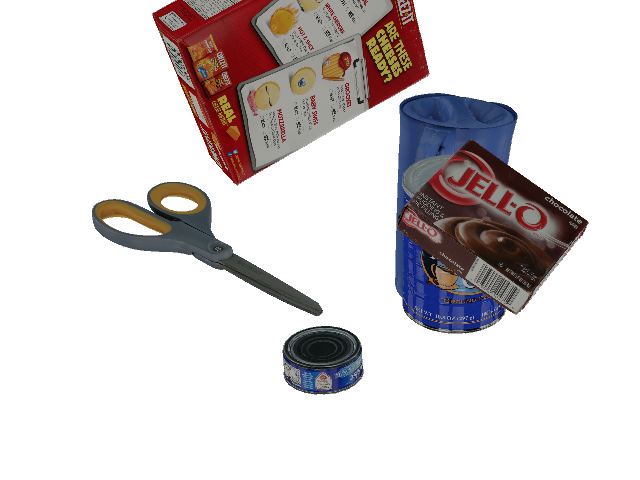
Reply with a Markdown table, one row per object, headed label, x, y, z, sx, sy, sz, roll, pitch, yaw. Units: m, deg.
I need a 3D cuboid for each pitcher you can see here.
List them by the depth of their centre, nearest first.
| label | x | y | z | sx | sy | sz | roll | pitch | yaw |
| --- | --- | --- | --- | --- | --- | --- | --- | --- | --- |
| pitcher | 0.145 | -0.040 | 1.246 | 0.149 | 0.243 | 0.145 | -6 | 26 | -20 |

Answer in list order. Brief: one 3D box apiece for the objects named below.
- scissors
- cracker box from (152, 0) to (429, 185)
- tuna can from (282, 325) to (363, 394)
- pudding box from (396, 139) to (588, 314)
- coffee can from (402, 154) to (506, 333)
| label | x | y | z | sx | sy | sz | roll | pitch | yaw |
| --- | --- | --- | --- | --- | --- | --- | --- | --- | --- |
| scissors | -0.070 | -0.001 | 0.767 | 0.202 | 0.016 | 0.096 | 17 | 35 | 20 |
| cracker box | -0.022 | -0.173 | 0.943 | 0.213 | 0.164 | 0.072 | -32 | 44 | -12 |
| tuna can | 0.003 | 0.126 | 1.134 | 0.086 | 0.034 | 0.086 | -3 | 26 | 1 |
| pudding box | 0.127 | -0.012 | 0.791 | 0.089 | 0.113 | 0.039 | -45 | -13 | -32 |
| coffee can | 0.129 | 0.002 | 1.017 | 0.103 | 0.140 | 0.103 | -2 | 30 | 1 |
